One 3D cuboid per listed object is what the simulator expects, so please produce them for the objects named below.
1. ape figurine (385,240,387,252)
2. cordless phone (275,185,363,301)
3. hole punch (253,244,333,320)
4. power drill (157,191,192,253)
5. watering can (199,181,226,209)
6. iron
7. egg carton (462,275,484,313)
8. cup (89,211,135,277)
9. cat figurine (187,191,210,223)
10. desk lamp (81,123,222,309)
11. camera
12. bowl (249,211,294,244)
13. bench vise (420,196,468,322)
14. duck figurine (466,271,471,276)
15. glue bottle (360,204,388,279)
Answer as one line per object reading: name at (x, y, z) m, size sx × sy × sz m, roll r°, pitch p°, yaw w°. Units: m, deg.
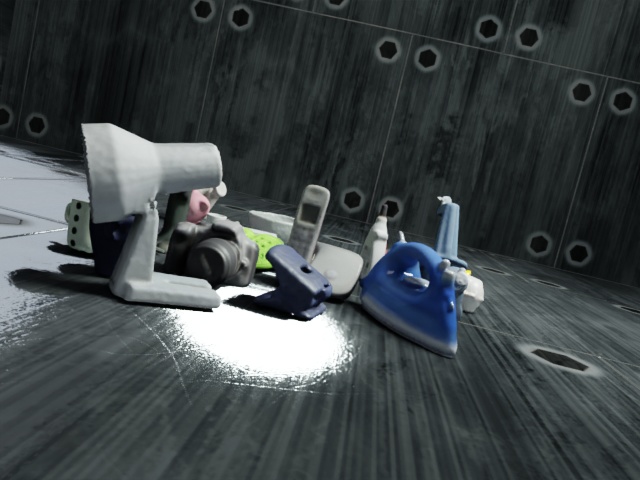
ape figurine at (0.146, 0.032, 1.434) m, size 0.077 × 0.092 × 0.076 m, roll 17°, pitch 8°, yaw 33°
cordless phone at (0.009, 0.004, 1.004) m, size 0.147 × 0.185 × 0.094 m, roll 15°, pitch 7°, yaw 11°
hole punch at (-0.032, 0.060, 0.855) m, size 0.101 × 0.091 × 0.109 m, roll 15°, pitch 7°, yaw 13°
power drill at (-0.258, -0.080, 1.079) m, size 0.076 × 0.208 × 0.228 m, roll 10°, pitch 8°, yaw -28°
watering can at (-0.319, -0.135, 1.479) m, size 0.172 × 0.194 × 0.101 m, roll 14°, pitch 7°, yaw 6°
iron at (0.159, 0.073, 0.905) m, size 0.119 × 0.141 × 0.257 m, roll 11°, pitch 7°, yaw -21°
egg carton at (0.275, 0.101, 1.214) m, size 0.107 × 0.069 × 0.150 m, roll 11°, pitch 7°, yaw -20°
cup at (-0.282, 0.007, 0.795) m, size 0.092 × 0.095 × 0.117 m, roll 12°, pitch 7°, yaw -6°
cat figurine at (-0.287, -0.067, 1.300) m, size 0.067 × 0.118 × 0.127 m, roll 11°, pitch 7°, yaw -18°
desk lamp at (-0.217, -0.032, 0.738) m, size 0.204 × 0.213 × 0.117 m, roll 10°, pitch 7°, yaw -27°
camera at (-0.174, 0.017, 0.897) m, size 0.143 × 0.101 × 0.137 m, roll 13°, pitch 7°, yaw 2°
bowl at (-0.108, -0.022, 1.465) m, size 0.167 × 0.075 × 0.167 m, roll 13°, pitch 7°, yaw -1°
bench vise at (0.240, 0.033, 1.065) m, size 0.122 × 0.220 × 0.206 m, roll 10°, pitch 8°, yaw -27°
duck figurine at (0.300, 0.085, 1.324) m, size 0.105 × 0.086 × 0.077 m, roll 12°, pitch 7°, yaw -10°
glue bottle at (0.123, 0.006, 1.258) m, size 0.037 × 0.173 × 0.078 m, roll 11°, pitch 7°, yaw -18°
